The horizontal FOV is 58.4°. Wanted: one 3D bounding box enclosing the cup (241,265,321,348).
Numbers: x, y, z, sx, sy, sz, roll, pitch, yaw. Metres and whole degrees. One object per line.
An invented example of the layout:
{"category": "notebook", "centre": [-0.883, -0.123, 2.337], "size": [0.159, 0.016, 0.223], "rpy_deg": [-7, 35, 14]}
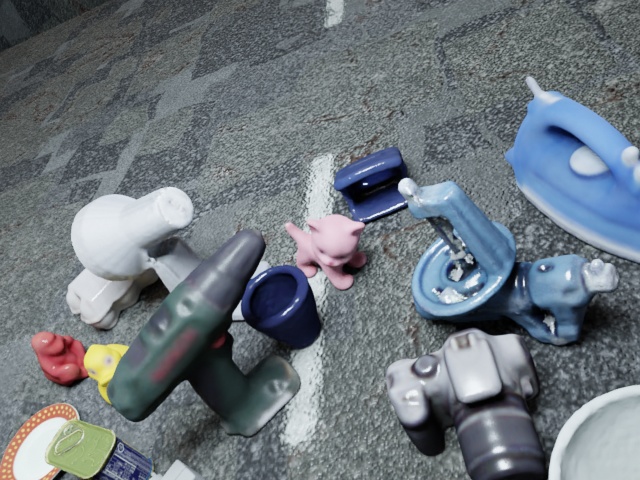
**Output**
{"category": "cup", "centre": [-0.050, 0.091, 0.726], "size": [0.117, 0.095, 0.092], "rpy_deg": [12, 57, 39]}

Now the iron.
{"category": "iron", "centre": [0.312, -0.085, 0.640], "size": [0.118, 0.142, 0.257], "rpy_deg": [-32, 41, 1]}

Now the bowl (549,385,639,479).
{"category": "bowl", "centre": [0.267, 0.201, 0.438], "size": [0.167, 0.075, 0.167], "rpy_deg": [-17, 43, 17]}

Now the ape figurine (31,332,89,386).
{"category": "ape figurine", "centre": [-0.393, 0.172, 0.859], "size": [0.076, 0.092, 0.077], "rpy_deg": [-19, 43, 15]}

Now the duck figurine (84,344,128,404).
{"category": "duck figurine", "centre": [-0.291, 0.176, 0.797], "size": [0.077, 0.086, 0.104], "rpy_deg": [-36, 41, -5]}

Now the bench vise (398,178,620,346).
{"category": "bench vise", "centre": [0.174, 0.009, 0.572], "size": [0.207, 0.220, 0.121], "rpy_deg": [-14, 44, 20]}

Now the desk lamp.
{"category": "desk lamp", "centre": [-0.209, 0.016, 0.806], "size": [0.202, 0.214, 0.118], "rpy_deg": [-7, 47, 27]}

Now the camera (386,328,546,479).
{"category": "camera", "centre": [0.140, 0.163, 0.534], "size": [0.143, 0.101, 0.136], "rpy_deg": [-21, 42, 13]}

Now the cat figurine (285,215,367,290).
{"category": "cat figurine", "centre": [0.007, 0.003, 0.759], "size": [0.127, 0.118, 0.067], "rpy_deg": [14, 58, 40]}

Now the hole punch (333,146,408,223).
{"category": "hole punch", "centre": [0.072, -0.094, 0.834], "size": [0.108, 0.091, 0.101], "rpy_deg": [-23, 42, 11]}

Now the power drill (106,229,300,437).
{"category": "power drill", "centre": [-0.110, 0.124, 0.643], "size": [0.230, 0.209, 0.075], "rpy_deg": [-44, 42, -13]}

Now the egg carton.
{"category": "egg carton", "centre": [-0.341, 0.072, 0.943], "size": [0.107, 0.070, 0.150], "rpy_deg": [18, 61, 42]}
